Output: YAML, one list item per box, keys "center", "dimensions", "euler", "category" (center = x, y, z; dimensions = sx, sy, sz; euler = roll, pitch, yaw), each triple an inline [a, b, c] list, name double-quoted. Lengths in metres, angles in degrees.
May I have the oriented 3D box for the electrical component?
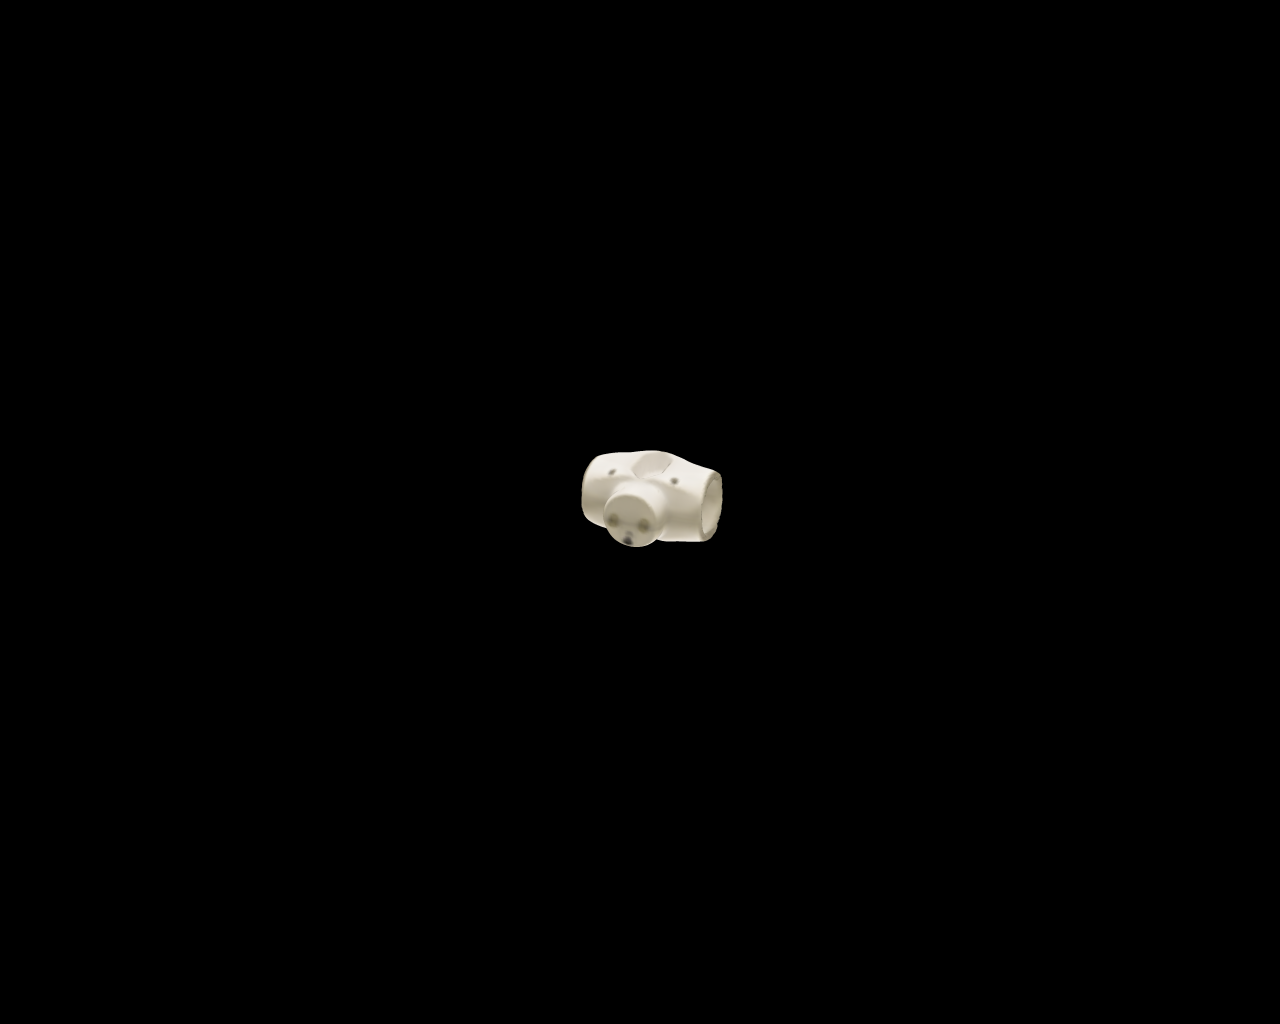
- center: [0.001, -0.003, 0.650]
  dimensions: [0.077, 0.043, 0.079]
  euler: [10, 28, 20]
  category: "electrical component"
